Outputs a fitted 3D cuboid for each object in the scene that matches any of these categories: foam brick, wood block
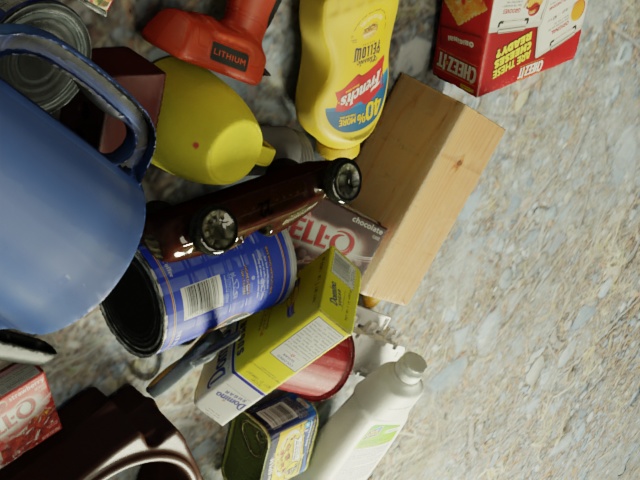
[{"bbox_3d":[-0.154,-0.097,0.788,0.051,0.053,0.078,-11,125,-44],"label":"foam brick"},{"bbox_3d":[0.085,-0.048,1.072,0.090,0.090,0.206,18,103,-52],"label":"wood block"}]

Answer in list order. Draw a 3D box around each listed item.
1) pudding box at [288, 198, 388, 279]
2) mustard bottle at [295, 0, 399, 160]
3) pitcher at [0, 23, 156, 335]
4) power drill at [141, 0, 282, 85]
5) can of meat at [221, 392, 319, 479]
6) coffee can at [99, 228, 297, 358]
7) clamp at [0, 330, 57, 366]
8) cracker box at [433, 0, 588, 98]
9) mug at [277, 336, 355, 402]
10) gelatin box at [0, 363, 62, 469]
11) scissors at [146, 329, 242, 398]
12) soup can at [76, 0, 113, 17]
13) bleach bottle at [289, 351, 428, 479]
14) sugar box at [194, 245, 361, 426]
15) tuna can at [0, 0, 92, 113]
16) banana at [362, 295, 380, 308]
[{"bbox_3d":[-0.007,0.001,1.002,0.113,0.039,0.090,25,100,-18],"label":"pudding box"},{"bbox_3d":[0.021,-0.145,0.948,0.096,0.058,0.192,-28,137,-38],"label":"mustard bottle"},{"bbox_3d":[-0.223,-0.060,0.655,0.242,0.145,0.149,44,46,-44],"label":"pitcher"},{"bbox_3d":[-0.061,-0.220,0.795,0.184,0.057,0.188,14,107,-53],"label":"power drill"},{"bbox_3d":[-0.052,0.220,1.153,0.083,0.058,0.102,-17,130,-44],"label":"can of meat"},{"bbox_3d":[-0.105,0.028,0.901,0.140,0.103,0.103,-21,132,-39],"label":"coffee can"},{"bbox_3d":[-0.279,0.064,0.783,0.209,0.036,0.164,-31,136,-35],"label":"clamp"},{"bbox_3d":[0.198,-0.267,1.047,0.163,0.072,0.214,-24,135,-35],"label":"cracker box"},{"bbox_3d":[-0.024,0.100,1.074,0.081,0.093,0.117,22,69,-49],"label":"mug"},{"bbox_3d":[-0.262,0.149,0.875,0.089,0.030,0.073,-33,138,-29],"label":"gelatin box"},{"bbox_3d":[-0.094,0.091,0.942,0.202,0.016,0.096,-37,-173,47],"label":"scissors"},{"bbox_3d":[-0.146,-0.208,0.697,0.068,0.069,0.102,23,98,-54],"label":"soup can"},{"bbox_3d":[0.049,0.210,1.186,0.102,0.068,0.251,-8,143,-42],"label":"bleach bottle"},{"bbox_3d":[-0.040,0.088,0.969,0.176,0.093,0.048,-36,113,30],"label":"sugar box"},{"bbox_3d":[-0.200,-0.127,0.728,0.086,0.034,0.086,-29,136,-32],"label":"tuna can"},{"bbox_3d":[0.097,-0.015,1.156,0.198,0.037,0.069,-56,144,0],"label":"banana"}]
